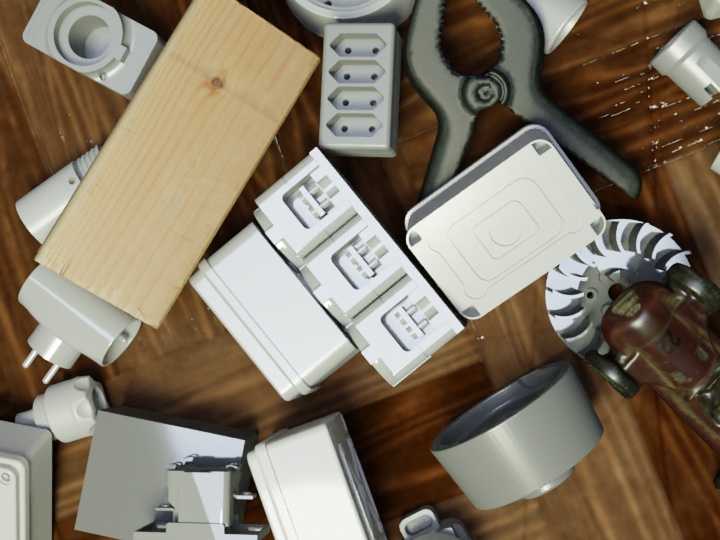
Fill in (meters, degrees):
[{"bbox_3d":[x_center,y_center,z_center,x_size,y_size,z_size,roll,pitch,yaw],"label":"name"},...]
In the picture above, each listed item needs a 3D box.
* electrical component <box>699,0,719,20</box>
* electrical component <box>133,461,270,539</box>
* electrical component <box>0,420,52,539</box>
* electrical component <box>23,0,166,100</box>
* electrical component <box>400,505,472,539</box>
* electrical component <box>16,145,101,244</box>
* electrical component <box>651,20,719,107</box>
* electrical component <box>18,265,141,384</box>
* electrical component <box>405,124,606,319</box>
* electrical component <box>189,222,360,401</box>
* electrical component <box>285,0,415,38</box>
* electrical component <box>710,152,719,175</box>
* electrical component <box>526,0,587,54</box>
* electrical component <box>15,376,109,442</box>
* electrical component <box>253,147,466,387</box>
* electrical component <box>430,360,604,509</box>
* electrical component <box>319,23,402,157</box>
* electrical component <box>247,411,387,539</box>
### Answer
[{"bbox_3d":[0.274,-0.237,0.719,0.109,0.056,0.108,-15,86,6],"label":"electrical component"},{"bbox_3d":[-0.102,0.158,0.703,0.081,0.042,0.063,0,85,6],"label":"electrical component"},{"bbox_3d":[-0.276,0.160,0.751,0.109,0.056,0.108,10,112,7],"label":"electrical component"},{"bbox_3d":[-0.187,-0.162,0.770,0.089,0.056,0.050,29,91,7],"label":"electrical component"},{"bbox_3d":[0.053,0.203,0.727,0.058,0.057,0.078,-28,85,5],"label":"electrical component"},{"bbox_3d":[-0.201,-0.055,0.774,0.081,0.043,0.043,-35,84,4],"label":"electrical component"},{"bbox_3d":[0.228,-0.139,0.730,0.046,0.040,0.040,45,93,0],"label":"electrical component"},{"bbox_3d":[-0.211,0.044,0.771,0.077,0.044,0.079,36,92,7],"label":"electrical component"},{"bbox_3d":[0.093,-0.032,0.700,0.113,0.057,0.078,-36,102,14],"label":"electrical component"},{"bbox_3d":[-0.057,0.030,0.737,0.057,0.078,0.113,-40,84,1],"label":"electrical component"},{"bbox_3d":[-0.008,-0.219,0.749,0.108,0.060,0.108,0,88,7],"label":"electrical component"},{"bbox_3d":[0.273,-0.093,0.695,0.064,0.099,0.099,30,91,13],"label":"electrical component"},{"bbox_3d":[0.121,-0.183,0.741,0.055,0.045,0.045,39,92,7],"label":"electrical component"},{"bbox_3d":[-0.215,0.103,0.770,0.062,0.043,0.043,-17,86,7],"label":"electrical component"},{"bbox_3d":[0.000,0.000,0.725,0.062,0.089,0.150,-39,84,4],"label":"electrical component"},{"bbox_3d":[0.107,0.113,0.702,0.108,0.108,0.060,-32,90,4],"label":"electrical component"},{"bbox_3d":[0.004,-0.118,0.736,0.047,0.076,0.083,2,88,10],"label":"electrical component"},{"bbox_3d":[-0.024,0.155,0.713,0.056,0.109,0.108,-20,86,3],"label":"electrical component"}]
